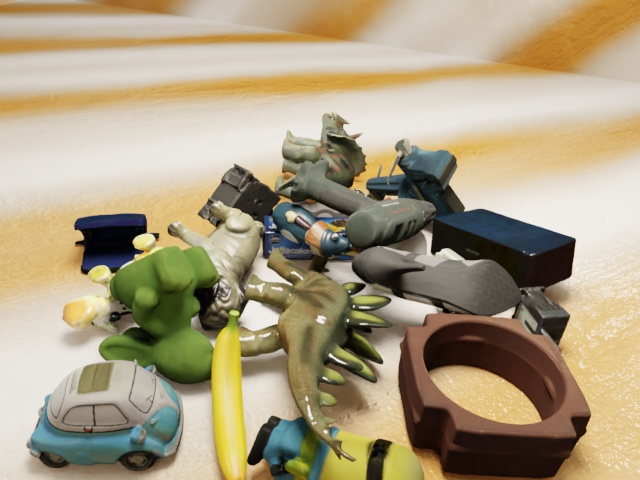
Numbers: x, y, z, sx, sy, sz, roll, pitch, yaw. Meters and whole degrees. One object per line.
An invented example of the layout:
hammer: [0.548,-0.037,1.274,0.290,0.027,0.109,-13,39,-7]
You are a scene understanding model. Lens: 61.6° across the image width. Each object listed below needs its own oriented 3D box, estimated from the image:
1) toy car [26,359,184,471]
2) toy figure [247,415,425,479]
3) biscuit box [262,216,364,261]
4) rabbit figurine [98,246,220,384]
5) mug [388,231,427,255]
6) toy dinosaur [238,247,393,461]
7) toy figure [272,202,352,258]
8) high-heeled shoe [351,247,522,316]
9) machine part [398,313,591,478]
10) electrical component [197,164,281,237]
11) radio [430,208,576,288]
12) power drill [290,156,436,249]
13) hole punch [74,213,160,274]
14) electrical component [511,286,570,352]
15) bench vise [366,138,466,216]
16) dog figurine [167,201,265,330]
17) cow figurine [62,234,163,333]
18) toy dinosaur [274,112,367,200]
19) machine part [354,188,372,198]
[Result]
toy car: [-0.233,0.181,0.591,0.162,0.102,0.109,2,31,-9]
toy figure: [0.017,0.234,0.557,0.180,0.089,0.082,19,42,16]
biscuit box: [-0.002,-0.003,0.964,0.203,0.059,0.063,1,33,-7]
rabbit figurine: [-0.198,0.108,0.681,0.159,0.170,0.121,-22,-6,4]
mug: [0.147,0.042,0.913,0.109,0.081,0.107,41,35,-13]
toy dinosaur: [-0.006,0.110,0.710,0.199,0.105,0.471,10,23,3]
toy figure: [-0.014,-0.012,0.874,0.155,0.057,0.064,34,23,34]
high-heeled shoe: [0.170,0.063,0.795,0.248,0.086,0.145,19,-14,-30]
machine part: [0.205,0.187,0.670,0.201,0.087,0.201,4,30,-4]
electrical component: [-0.135,-0.056,0.958,0.058,0.115,0.134,32,-3,33]
radio: [0.317,0.010,0.943,0.131,0.073,0.230,-12,24,-29]
power drill: [0.069,-0.060,0.881,0.207,0.086,0.232,34,28,17]
hole punch: [-0.345,-0.012,0.899,0.142,0.092,0.116,-7,30,-14]
electrical component: [0.332,0.129,0.793,0.048,0.074,0.119,-3,29,-12]
bench vise: [0.172,-0.107,1.070,0.223,0.129,0.241,34,-17,-35]
dog figurine: [-0.132,0.044,0.833,0.172,0.121,0.191,-29,50,-16]
cow figurine: [-0.284,0.077,0.775,0.068,0.098,0.167,31,58,29]
toy dinosaur: [0.011,-0.148,1.118,0.192,0.131,0.405,7,29,-2]
machine part: [0.109,-0.057,1.044,0.084,0.039,0.138,42,12,36]
